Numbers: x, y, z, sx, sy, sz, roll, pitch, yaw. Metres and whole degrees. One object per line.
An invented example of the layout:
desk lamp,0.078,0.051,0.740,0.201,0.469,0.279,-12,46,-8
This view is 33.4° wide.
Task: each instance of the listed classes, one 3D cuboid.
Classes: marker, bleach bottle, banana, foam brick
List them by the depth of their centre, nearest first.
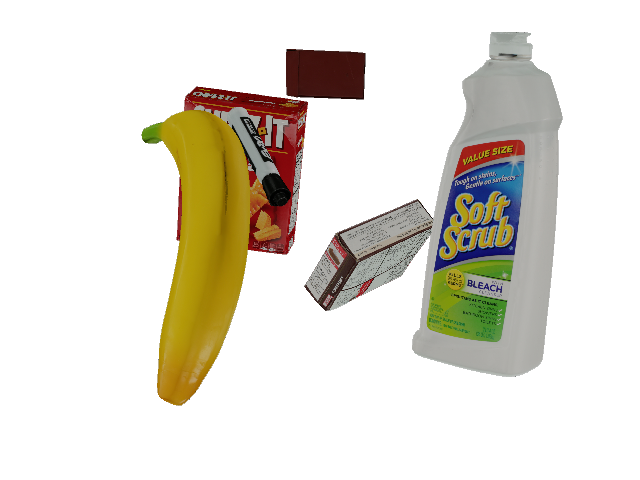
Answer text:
banana,-0.064,-0.008,0.573,0.037,0.198,0.070,20,-49,-29
bleach bottle,0.127,-0.030,0.805,0.103,0.251,0.067,11,15,35
marker,-0.051,-0.068,0.870,0.020,0.020,0.121,0,40,-26
foam brick,0.005,-0.181,1.165,0.078,0.051,0.053,0,11,-16

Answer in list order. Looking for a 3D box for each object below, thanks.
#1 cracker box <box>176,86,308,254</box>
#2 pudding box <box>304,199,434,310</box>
cracker box,-0.112,-0.096,1.499,0.164,0.214,0.072,9,22,6
pudding box,0.049,0.014,1.031,0.113,0.039,0.090,-25,-24,-37
